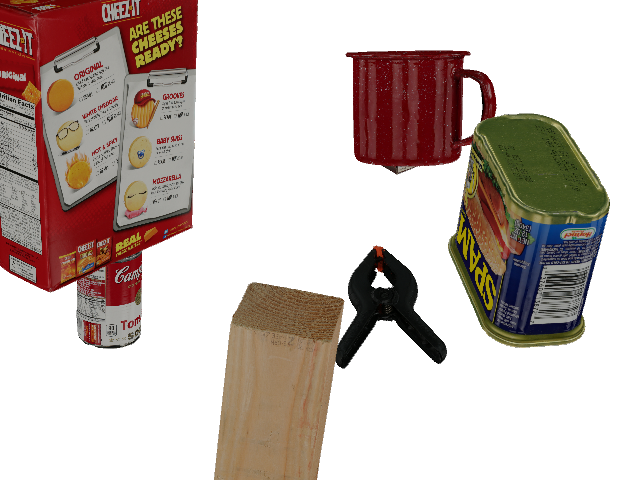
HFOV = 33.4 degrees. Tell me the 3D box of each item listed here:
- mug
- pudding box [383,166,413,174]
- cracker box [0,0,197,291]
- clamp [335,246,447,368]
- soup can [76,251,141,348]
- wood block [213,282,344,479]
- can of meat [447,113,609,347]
[{"bbox_3d":[0.076,-0.099,0.795,0.117,0.081,0.093,6,13,30],"label":"mug"},{"bbox_3d":[0.117,-0.137,1.460,0.113,0.039,0.090,-25,40,-30],"label":"pudding box"},{"bbox_3d":[-0.174,-0.089,0.829,0.072,0.214,0.163,20,30,31],"label":"cracker box"},{"bbox_3d":[0.082,0.076,1.194,0.120,0.171,0.039,7,-42,1],"label":"clamp"},{"bbox_3d":[-0.221,0.054,1.115,0.068,0.102,0.068,4,22,-2],"label":"soup can"},{"bbox_3d":[-0.041,0.154,0.972,0.090,0.206,0.090,10,23,4],"label":"wood block"},{"bbox_3d":[0.110,-0.008,0.570,0.057,0.084,0.102,-3,37,-10],"label":"can of meat"}]
